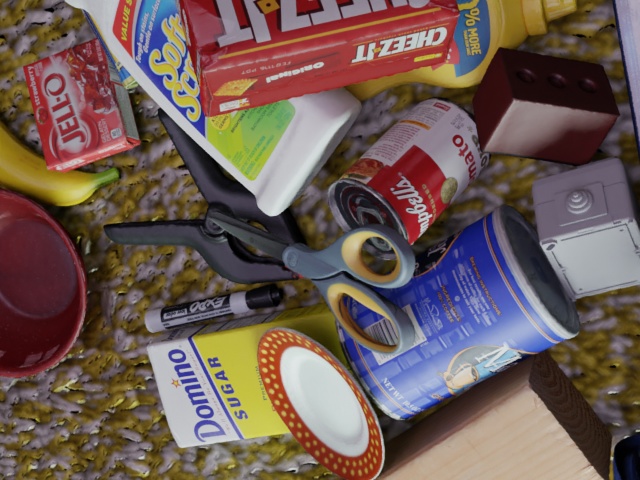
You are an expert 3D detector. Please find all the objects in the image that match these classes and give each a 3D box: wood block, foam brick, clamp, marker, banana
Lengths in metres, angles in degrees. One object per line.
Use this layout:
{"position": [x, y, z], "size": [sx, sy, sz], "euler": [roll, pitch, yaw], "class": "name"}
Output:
{"position": [0.103, 0.178, 0.791], "size": [0.206, 0.090, 0.091], "euler": [-37, 90, 22], "class": "wood block"}
{"position": [0.148, -0.088, 0.711], "size": [0.078, 0.053, 0.051], "euler": [6, 140, -13], "class": "foam brick"}
{"position": [-0.087, -0.011, 0.837], "size": [0.171, 0.039, 0.120], "euler": [39, 112, 7], "class": "clamp"}
{"position": [-0.086, 0.055, 0.862], "size": [0.121, 0.020, 0.020], "euler": [-13, 98, 21], "class": "marker"}
{"position": [-0.258, -0.087, 0.880], "size": [0.198, 0.037, 0.069], "euler": [38, 82, 3], "class": "banana"}

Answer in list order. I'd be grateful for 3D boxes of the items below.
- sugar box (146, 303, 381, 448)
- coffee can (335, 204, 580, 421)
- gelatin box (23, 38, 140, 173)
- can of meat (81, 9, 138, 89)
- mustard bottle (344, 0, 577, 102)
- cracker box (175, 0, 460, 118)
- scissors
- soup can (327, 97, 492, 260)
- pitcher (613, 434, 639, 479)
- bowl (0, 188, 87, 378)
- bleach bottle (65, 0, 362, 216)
{"position": [-0.044, 0.107, 0.847], "size": [0.176, 0.048, 0.093], "euler": [-13, 98, 19], "class": "sugar box"}
{"position": [0.096, 0.053, 0.757], "size": [0.140, 0.102, 0.103], "euler": [-31, 91, 22], "class": "coffee can"}
{"position": [-0.188, -0.106, 0.839], "size": [0.073, 0.030, 0.089], "euler": [-17, 81, 17], "class": "gelatin box"}
{"position": [-0.125, -0.174, 0.803], "size": [0.102, 0.057, 0.084], "euler": [-27, 95, 22], "class": "can of meat"}
{"position": [0.080, -0.151, 0.739], "size": [0.192, 0.058, 0.096], "euler": [-6, 102, 19], "class": "mustard bottle"}
{"position": [-0.021, -0.203, 0.683], "size": [0.164, 0.072, 0.214], "euler": [-14, 73, -6], "class": "cracker box"}
{"position": [-0.005, 0.001, 0.739], "size": [0.202, 0.016, 0.096], "euler": [40, 128, 29], "class": "scissors"}
{"position": [0.063, -0.044, 0.738], "size": [0.069, 0.102, 0.068], "euler": [34, 151, 22], "class": "soup can"}
{"position": [0.276, 0.161, 0.647], "size": [0.145, 0.242, 0.149], "euler": [45, 106, 7], "class": "pitcher"}
{"position": [-0.255, 0.031, 0.893], "size": [0.162, 0.055, 0.162], "euler": [4, 104, 18], "class": "bowl"}
{"position": [-0.096, -0.133, 0.744], "size": [0.251, 0.068, 0.103], "euler": [39, 118, 5], "class": "bleach bottle"}
